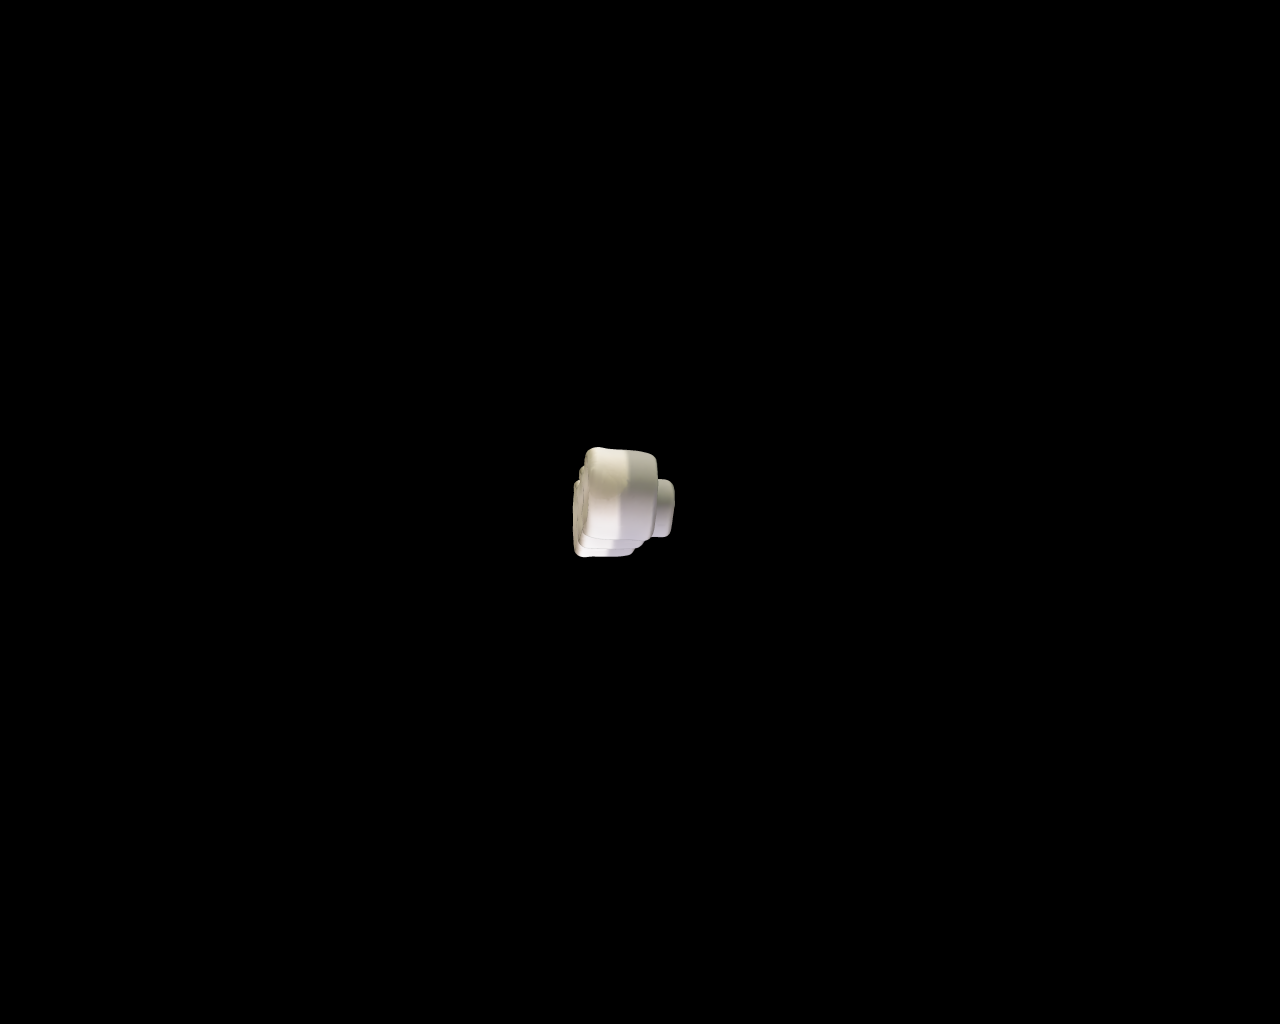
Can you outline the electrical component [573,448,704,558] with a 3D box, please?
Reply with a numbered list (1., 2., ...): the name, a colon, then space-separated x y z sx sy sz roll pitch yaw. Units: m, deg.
1. electrical component: 0.001 -0.003 0.650 0.074 0.052 0.138 1 -9 -7
